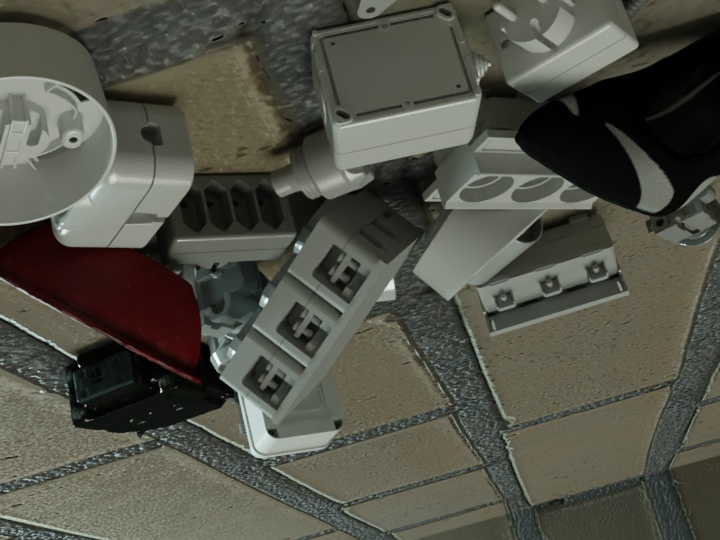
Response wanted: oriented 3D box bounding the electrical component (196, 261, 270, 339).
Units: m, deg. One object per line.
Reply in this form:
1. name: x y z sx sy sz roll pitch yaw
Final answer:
1. electrical component: -0.102 0.022 0.823 0.078 0.058 0.057 -27 153 26

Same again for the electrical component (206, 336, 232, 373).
1. electrical component: -0.100 0.052 0.898 0.058 0.057 0.078 -5 157 -24

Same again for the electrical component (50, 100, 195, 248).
1. electrical component: -0.142 -0.053 0.614 0.059 0.053 0.095 0 154 -34

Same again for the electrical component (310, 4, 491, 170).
1. electrical component: 0.025 -0.100 0.596 0.096 0.061 0.061 -13 159 -5

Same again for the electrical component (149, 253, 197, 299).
1. electrical component: -0.150 0.009 0.779 0.062 0.048 0.048 -3 158 -4

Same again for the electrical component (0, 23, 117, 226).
1. electrical component: -0.173 -0.073 0.531 0.099 0.064 0.099 -13 159 -5

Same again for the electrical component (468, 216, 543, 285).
1. electrical component: 0.092 -0.023 0.857 0.079 0.043 0.077 -2 155 -29

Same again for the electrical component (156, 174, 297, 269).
1. electrical component: -0.097 -0.025 0.721 0.083 0.047 0.075 -4 156 -26

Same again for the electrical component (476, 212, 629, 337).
1. electrical component: 0.159 0.001 0.928 0.121 0.078 0.063 -18 137 8

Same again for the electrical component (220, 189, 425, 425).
1. electrical component: -0.030 0.022 0.761 0.150 0.062 0.089 -56 173 25

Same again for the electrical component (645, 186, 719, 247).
1. electrical component: 0.279 -0.047 0.916 0.066 0.048 0.055 -29 147 32

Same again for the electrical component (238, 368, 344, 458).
1. electrical component: -0.069 0.109 0.983 0.078 0.113 0.057 -4 154 -25

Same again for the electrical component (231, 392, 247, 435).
1. electrical component: -0.103 0.136 1.096 0.042 0.063 0.081 -21 158 17

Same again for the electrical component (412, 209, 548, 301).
1. electrical component: 0.085 -0.023 0.776 0.099 0.064 0.099 -56 177 -4

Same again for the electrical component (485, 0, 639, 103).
1. electrical component: 0.100 -0.134 0.579 0.066 0.047 0.077 -28 156 30

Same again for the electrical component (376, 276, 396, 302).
1. electrical component: 0.000 0.000 0.840 0.047 0.055 0.055 -10 159 -2

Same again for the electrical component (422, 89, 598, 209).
1. electrical component: 0.108 -0.078 0.704 0.121 0.063 0.079 -2 155 -30

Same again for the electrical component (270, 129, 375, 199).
1. electrical component: -0.026 -0.064 0.677 0.062 0.043 0.043 -20 158 17
